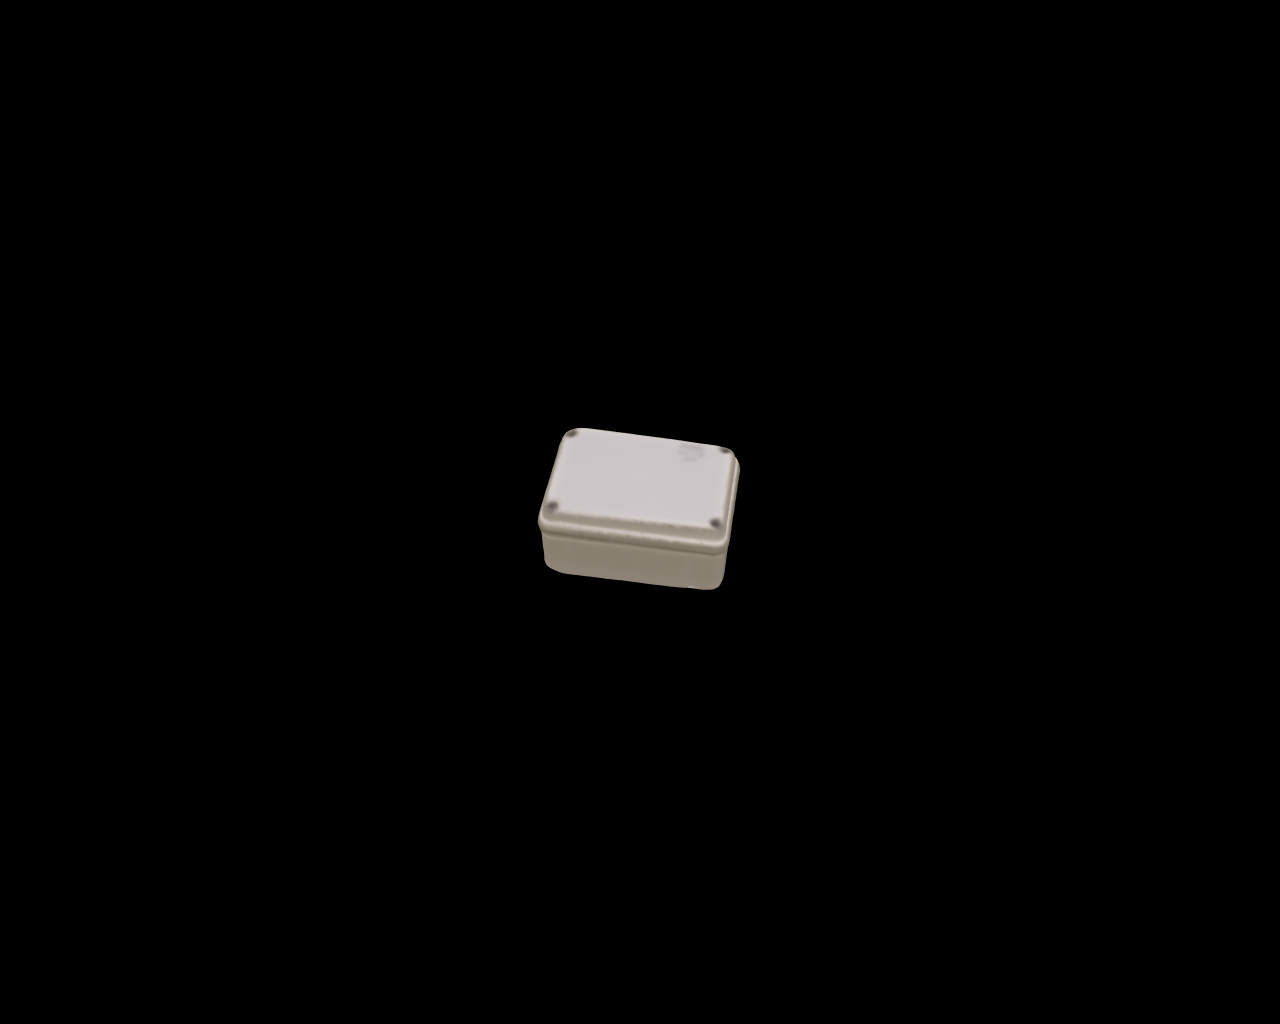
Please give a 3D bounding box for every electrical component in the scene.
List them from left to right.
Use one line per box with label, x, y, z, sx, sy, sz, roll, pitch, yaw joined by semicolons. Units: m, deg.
electrical component;0.001;-0.003;0.650;0.113;0.078;0.057;7;-40;6
